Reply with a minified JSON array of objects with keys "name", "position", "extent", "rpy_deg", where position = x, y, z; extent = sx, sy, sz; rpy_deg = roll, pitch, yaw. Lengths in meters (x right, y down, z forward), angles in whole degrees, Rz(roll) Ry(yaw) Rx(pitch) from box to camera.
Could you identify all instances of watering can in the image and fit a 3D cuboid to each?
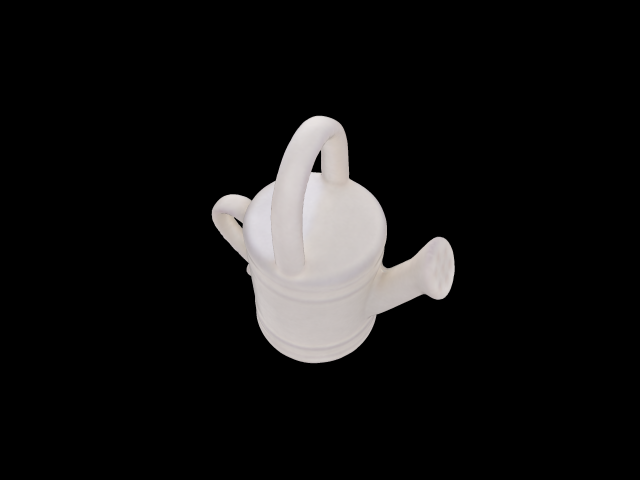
[{"name":"watering can","position":[0.004,0.000,0.401],"extent":[0.173,0.194,0.101],"rpy_deg":[1,53,1]}]
